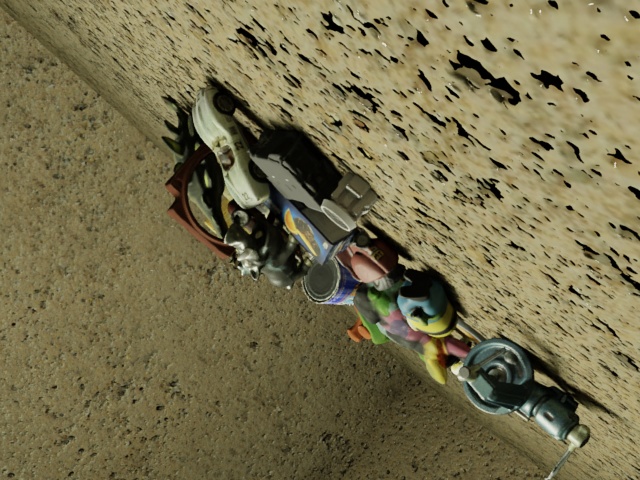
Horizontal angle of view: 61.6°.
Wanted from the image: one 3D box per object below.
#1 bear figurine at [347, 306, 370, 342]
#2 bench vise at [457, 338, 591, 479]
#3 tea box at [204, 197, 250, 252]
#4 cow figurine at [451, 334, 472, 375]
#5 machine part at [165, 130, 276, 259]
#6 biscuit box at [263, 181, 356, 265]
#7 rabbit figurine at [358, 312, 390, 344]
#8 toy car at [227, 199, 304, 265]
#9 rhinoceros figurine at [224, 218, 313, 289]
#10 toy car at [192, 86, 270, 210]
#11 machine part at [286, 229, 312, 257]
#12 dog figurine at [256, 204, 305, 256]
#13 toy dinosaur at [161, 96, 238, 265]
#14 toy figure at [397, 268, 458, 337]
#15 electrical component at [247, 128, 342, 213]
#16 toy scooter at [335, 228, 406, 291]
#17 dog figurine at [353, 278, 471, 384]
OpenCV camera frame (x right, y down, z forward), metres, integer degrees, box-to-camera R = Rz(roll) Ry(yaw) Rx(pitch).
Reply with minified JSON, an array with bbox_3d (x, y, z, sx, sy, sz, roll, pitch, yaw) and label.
[{"bbox_3d":[0.080,0.141,1.346,0.196,0.132,0.120,45,157,-4],"label":"bear figurine"},{"bbox_3d":[0.296,0.236,0.833,0.240,0.129,0.224,24,-156,-44],"label":"bench vise"},{"bbox_3d":[-0.179,-0.067,1.279,0.098,0.169,0.068,39,173,18],"label":"tea box"},{"bbox_3d":[0.314,0.250,1.091,0.167,0.068,0.098,36,167,4],"label":"cow figurine"},{"bbox_3d":[-0.160,-0.082,0.976,0.201,0.201,0.087,43,166,-15],"label":"machine part"},{"bbox_3d":[-0.036,-0.056,0.883,0.203,0.059,0.062,47,144,17],"label":"biscuit box"},{"bbox_3d":[0.139,0.152,1.230,0.159,0.121,0.170,42,-172,17],"label":"rabbit figurine"},{"bbox_3d":[-0.103,-0.015,1.090,0.202,0.053,0.089,40,-172,-14],"label":"toy car"},{"bbox_3d":[-0.091,0.021,0.920,0.073,0.112,0.190,48,180,36],"label":"rhinoceros figurine"},{"bbox_3d":[-0.142,-0.145,0.845,0.073,0.056,0.201,-24,95,55],"label":"toy car"},{"bbox_3d":[-0.002,-0.003,1.144,0.079,0.079,0.243,33,171,42],"label":"machine part"},{"bbox_3d":[-0.090,-0.074,1.208,0.172,0.121,0.190,-101,2,-59],"label":"dog figurine"},{"bbox_3d":[-0.255,-0.138,1.151,0.471,0.105,0.198,61,180,17],"label":"toy dinosaur"},{"bbox_3d":[0.181,0.112,0.904,0.089,0.082,0.180,37,169,30],"label":"toy figure"},{"bbox_3d":[-0.030,-0.097,0.786,0.134,0.058,0.115,47,168,-31],"label":"electrical component"},{"bbox_3d":[0.069,0.017,0.933,0.135,0.075,0.184,52,170,-10],"label":"toy scooter"},{"bbox_3d":[0.182,0.167,1.030,0.219,0.108,0.191,43,179,33],"label":"dog figurine"}]
